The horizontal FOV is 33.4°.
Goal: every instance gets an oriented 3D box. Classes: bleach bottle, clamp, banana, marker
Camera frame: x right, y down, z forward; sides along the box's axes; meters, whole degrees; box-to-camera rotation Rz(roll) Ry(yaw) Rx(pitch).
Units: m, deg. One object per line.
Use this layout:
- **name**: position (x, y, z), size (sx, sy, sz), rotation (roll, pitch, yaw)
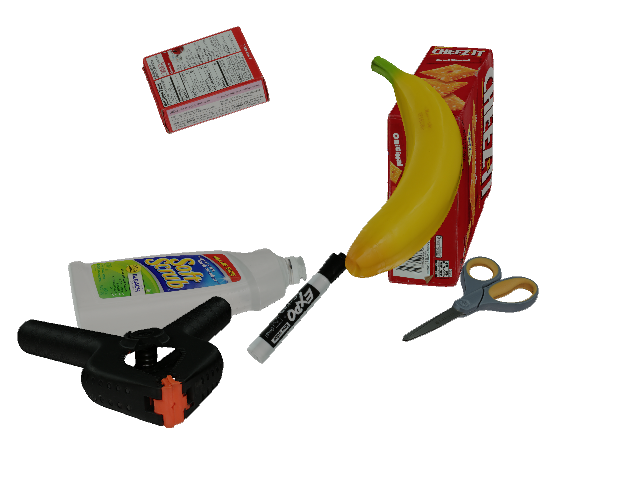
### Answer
- **bleach bottle**: position (-0.142, 0.049, 1.165), size (0.250, 0.068, 0.103), rotation (-11, 37, -12)
- **clamp**: position (-0.114, 0.079, 0.753), size (0.164, 0.036, 0.210), rotation (-9, 14, -24)
- **banana**: position (0.059, -0.046, 0.702), size (0.069, 0.197, 0.037), rotation (6, -43, 2)
- **marker**: position (-0.018, 0.057, 0.930), size (0.020, 0.121, 0.020), rotation (38, -16, 13)

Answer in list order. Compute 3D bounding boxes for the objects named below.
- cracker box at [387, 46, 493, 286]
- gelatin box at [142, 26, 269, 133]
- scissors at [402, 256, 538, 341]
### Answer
- **cracker box**: position (0.118, -0.076, 1.011), size (0.072, 0.164, 0.213), rotation (5, 27, 15)
- **gelatin box**: position (-0.095, -0.132, 0.876), size (0.089, 0.073, 0.030), rotation (-20, -41, -6)
- **scissors**: position (0.148, 0.060, 1.155), size (0.201, 0.016, 0.096), rotation (-10, 40, -30)
